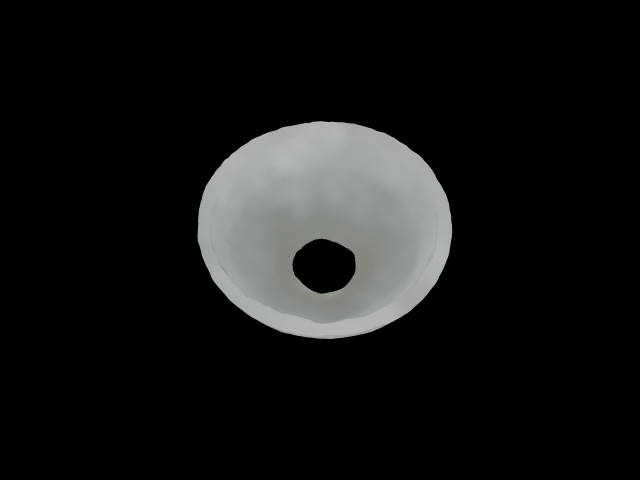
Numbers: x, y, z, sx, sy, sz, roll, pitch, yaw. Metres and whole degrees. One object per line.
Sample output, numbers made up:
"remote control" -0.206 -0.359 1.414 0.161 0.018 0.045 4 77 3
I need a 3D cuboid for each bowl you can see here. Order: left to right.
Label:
"bowl" 0.004 0.001 0.400 0.167 0.075 0.167 0 58 0
